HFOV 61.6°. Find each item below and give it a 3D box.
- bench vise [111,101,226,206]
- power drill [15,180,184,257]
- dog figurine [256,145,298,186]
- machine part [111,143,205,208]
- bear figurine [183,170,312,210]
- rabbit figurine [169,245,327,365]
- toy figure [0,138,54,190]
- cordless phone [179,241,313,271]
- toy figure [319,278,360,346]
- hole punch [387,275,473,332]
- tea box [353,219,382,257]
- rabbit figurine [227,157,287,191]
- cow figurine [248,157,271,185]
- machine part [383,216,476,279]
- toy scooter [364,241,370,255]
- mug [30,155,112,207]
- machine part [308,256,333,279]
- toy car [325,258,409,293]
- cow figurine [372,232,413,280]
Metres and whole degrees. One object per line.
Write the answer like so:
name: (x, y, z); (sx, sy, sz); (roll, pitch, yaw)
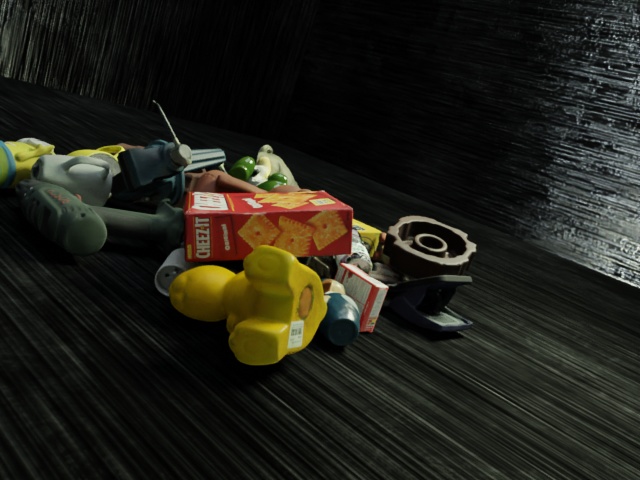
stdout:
bench vise: (-0.253, -0.132, 0.947); (0.240, 0.224, 0.129); (-20, 81, -48)
power drill: (-0.316, -0.038, 0.783); (0.207, 0.086, 0.232); (14, 9, -40)
dog figurine: (-0.077, -0.138, 1.359); (0.191, 0.172, 0.121); (10, 24, -7)
machine part: (-0.338, -0.128, 1.122); (0.201, 0.087, 0.202); (15, 15, -15)
bear figurine: (-0.110, -0.039, 0.878); (0.196, 0.132, 0.120); (18, -21, 2)
rabbit figurine: (-0.087, 0.061, 0.626); (0.173, 0.121, 0.162); (3, 4, 20)
toy figure: (-0.501, -0.116, 0.851); (0.082, 0.089, 0.180); (24, 22, 16)
cordless phone: (-0.108, 0.027, 0.806); (0.184, 0.088, 0.146); (14, 13, 3)
toy figure: (0.018, 0.093, 0.751); (0.058, 0.064, 0.155); (-8, 21, -7)
hole punch: (0.187, 0.108, 0.903); (0.116, 0.092, 0.142); (-10, -8, 44)
tea box: (0.052, -0.006, 1.194); (0.098, 0.068, 0.169); (25, 13, 30)
rabbit figurine: (-0.154, -0.082, 1.099); (0.170, 0.158, 0.121); (3, 23, -1)
cow figurine: (-0.144, -0.115, 1.231); (0.098, 0.068, 0.167); (-5, 60, -18)
machine part: (0.210, 0.019, 1.038); (0.179, 0.056, 0.179); (8, 29, -4)
toy scooter: (-0.002, -0.003, 1.042); (0.184, 0.075, 0.135); (16, 3, 36)
mug: (-0.397, -0.099, 0.861); (0.110, 0.081, 0.107); (-25, -25, 38)
machine part: (-0.053, 0.009, 0.958); (0.079, 0.079, 0.243); (9, 16, -37)
toy car: (0.091, 0.065, 0.989); (0.202, 0.053, 0.089); (11, 12, -26)
cow figurine: (0.196, 0.049, 1.143); (0.127, 0.085, 0.195); (9, 13, -12)
